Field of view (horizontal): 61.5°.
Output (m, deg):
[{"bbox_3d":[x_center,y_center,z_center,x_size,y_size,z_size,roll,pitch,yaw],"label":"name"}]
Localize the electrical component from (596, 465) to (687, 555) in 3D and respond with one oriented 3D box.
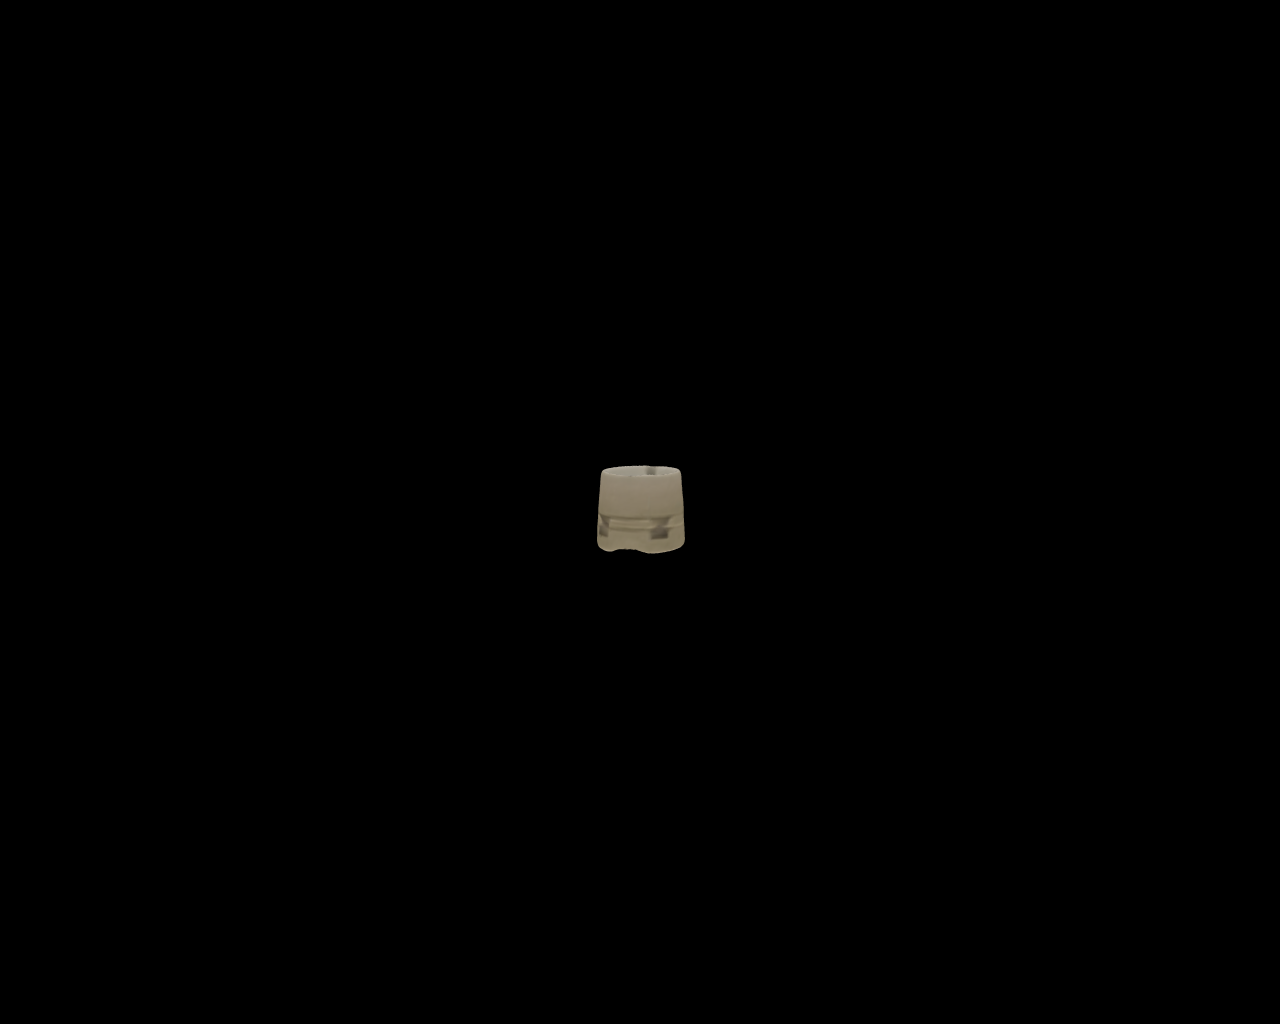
[{"bbox_3d":[0.001,-0.003,0.650,0.055,0.047,0.055,0,9,0],"label":"electrical component"}]
